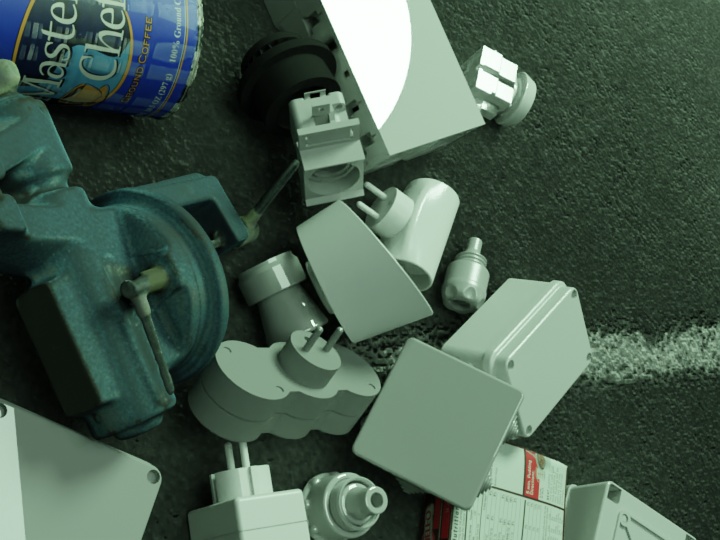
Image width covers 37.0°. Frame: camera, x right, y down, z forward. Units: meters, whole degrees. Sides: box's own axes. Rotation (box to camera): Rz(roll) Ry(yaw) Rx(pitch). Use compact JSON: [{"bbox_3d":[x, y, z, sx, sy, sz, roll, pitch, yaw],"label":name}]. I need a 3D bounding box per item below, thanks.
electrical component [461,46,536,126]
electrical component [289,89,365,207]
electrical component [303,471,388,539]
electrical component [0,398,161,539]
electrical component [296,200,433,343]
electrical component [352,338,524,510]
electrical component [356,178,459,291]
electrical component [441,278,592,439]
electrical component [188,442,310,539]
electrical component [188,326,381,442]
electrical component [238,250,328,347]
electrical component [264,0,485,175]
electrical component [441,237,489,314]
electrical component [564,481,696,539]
[{"bbox_3d":[0.115,-0.152,0.909,0.055,0.048,0.066,23,62,-19],"label":"electrical component"},{"bbox_3d":[-0.024,-0.085,0.741,0.042,0.081,0.063,-11,62,-7],"label":"electrical component"},{"bbox_3d":[-0.007,0.154,0.704,0.048,0.062,0.048,13,67,-32],"label":"electrical component"},{"bbox_3d":[-0.176,0.127,0.594,0.113,0.057,0.078,30,59,-24],"label":"electrical component"},{"bbox_3d":[0.000,0.000,0.737,0.064,0.099,0.099,-26,91,2],"label":"electrical component"},{"bbox_3d":[0.054,0.107,0.737,0.100,0.048,0.099,25,78,11],"label":"electrical component"},{"bbox_3d":[0.031,-0.036,0.809,0.079,0.043,0.077,35,57,-22],"label":"electrical component"},{"bbox_3d":[0.121,0.065,0.814,0.113,0.057,0.078,-41,124,-38],"label":"electrical component"},{"bbox_3d":[-0.071,0.142,0.659,0.047,0.066,0.076,0,72,-36],"label":"electrical component"},{"bbox_3d":[-0.037,0.064,0.683,0.138,0.073,0.052,6,36,-49],"label":"electrical component"},{"bbox_3d":[-0.053,0.020,0.728,0.045,0.045,0.055,-26,90,-39],"label":"electrical component"},{"bbox_3d":[0.005,-0.174,0.827,0.105,0.060,0.186,-22,88,-39],"label":"electrical component"},{"bbox_3d":[0.085,0.002,0.841,0.035,0.035,0.061,32,55,-23],"label":"electrical component"},{"bbox_3d":[0.197,0.235,0.827,0.109,0.056,0.108,35,57,-21],"label":"electrical component"}]
